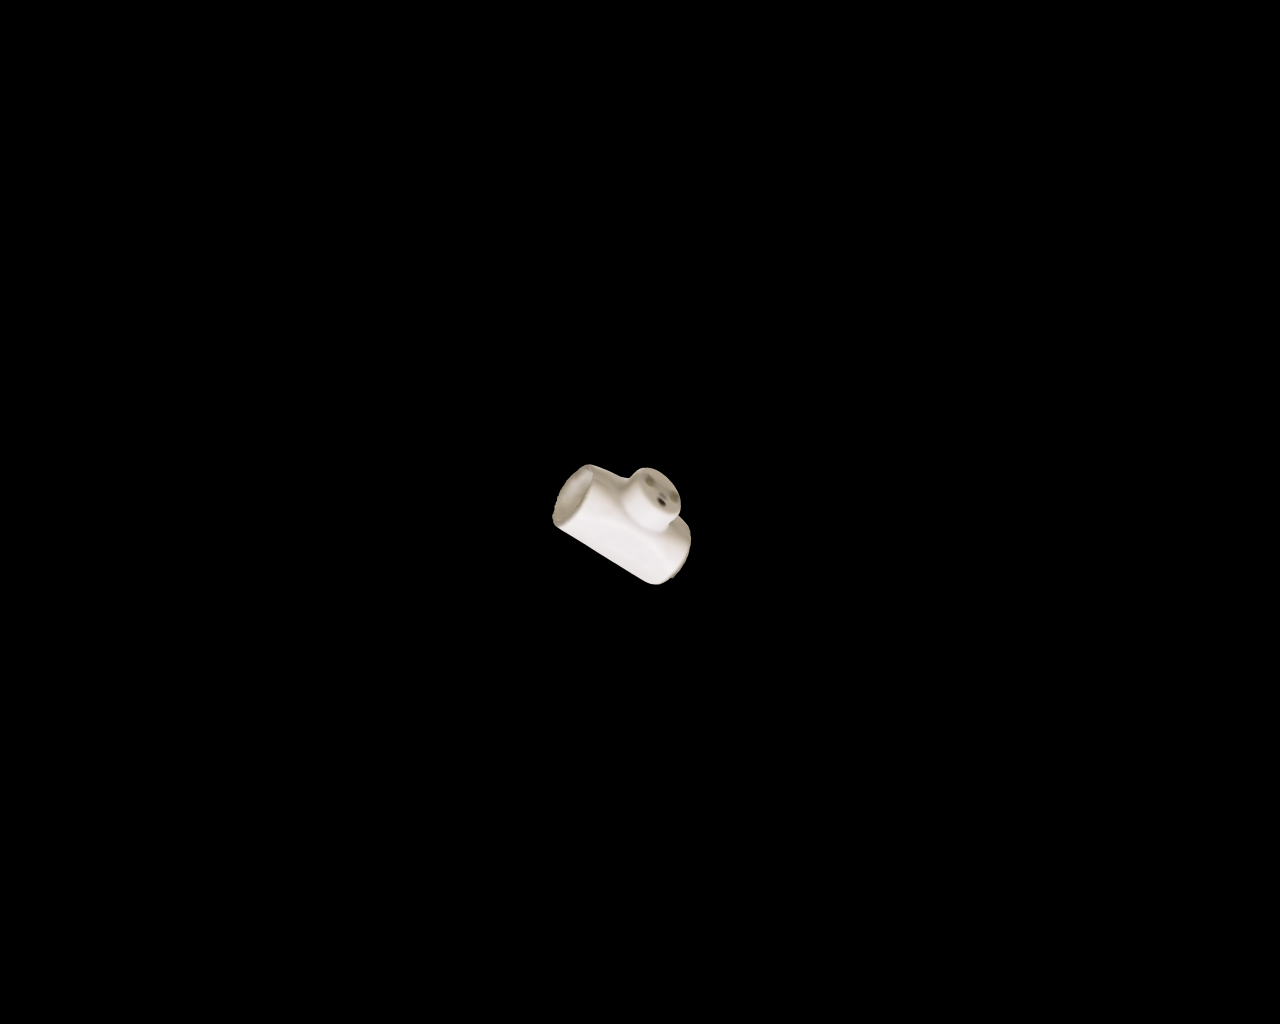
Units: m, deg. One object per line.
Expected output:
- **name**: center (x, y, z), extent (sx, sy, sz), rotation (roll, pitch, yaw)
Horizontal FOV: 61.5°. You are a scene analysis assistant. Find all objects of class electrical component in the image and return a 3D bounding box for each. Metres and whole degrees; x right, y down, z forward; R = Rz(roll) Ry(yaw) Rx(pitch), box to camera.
- **electrical component**: center (0.001, -0.003, 0.650), extent (0.077, 0.044, 0.079), rotation (33, -58, -24)
